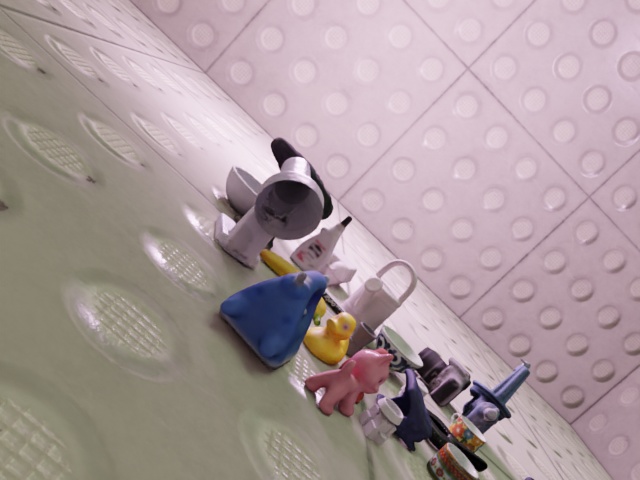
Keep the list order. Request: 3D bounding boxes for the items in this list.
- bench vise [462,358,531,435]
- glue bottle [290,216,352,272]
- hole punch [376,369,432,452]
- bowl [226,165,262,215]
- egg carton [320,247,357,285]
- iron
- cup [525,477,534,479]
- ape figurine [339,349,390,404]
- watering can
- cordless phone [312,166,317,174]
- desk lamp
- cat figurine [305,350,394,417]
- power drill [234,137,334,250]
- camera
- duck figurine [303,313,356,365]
[{"bbox_3d":[0.434,0.388,1.375,0.121,0.219,0.207,44,9,-6],"label":"bench vise"},{"bbox_3d":[0.013,0.005,1.365,0.078,0.173,0.037,46,9,6],"label":"glue bottle"},{"bbox_3d":[0.161,0.295,1.005,0.101,0.091,0.109,44,9,-3],"label":"hole punch"},{"bbox_3d":[-0.164,-0.094,1.338,0.168,0.074,0.167,43,9,-9],"label":"bowl"},{"bbox_3d":[0.037,0.070,1.507,0.107,0.069,0.151,47,10,12],"label":"egg carton"},{"bbox_3d":[-0.040,0.094,0.854,0.118,0.141,0.259,46,9,11],"label":"iron"},{"bbox_3d":[0.389,0.510,1.044,0.117,0.095,0.092,48,10,19],"label":"cup"},{"bbox_3d":[0.081,0.222,0.973,0.078,0.092,0.076,34,14,-48],"label":"ape figurine"},{"bbox_3d":[0.143,0.128,1.331,0.101,0.194,0.173,45,9,5],"label":"watering can"},{"bbox_3d":[-0.061,-0.110,1.510,0.094,0.185,0.148,46,9,11],"label":"cordless phone"},{"bbox_3d":[-0.091,-0.055,1.054,0.118,0.213,0.203,41,10,-22],"label":"desk lamp"},{"bbox_3d":[0.057,0.204,0.867,0.067,0.117,0.128,50,11,30],"label":"cat figurine"},{"bbox_3d":[-0.083,-0.088,1.246,0.231,0.208,0.075,37,12,-41],"label":"power drill"},{"bbox_3d":[0.305,0.331,1.435,0.136,0.100,0.144,48,10,21],"label":"camera"},{"bbox_3d":[0.029,0.166,1.009,0.077,0.086,0.105,51,11,34],"label":"duck figurine"}]
